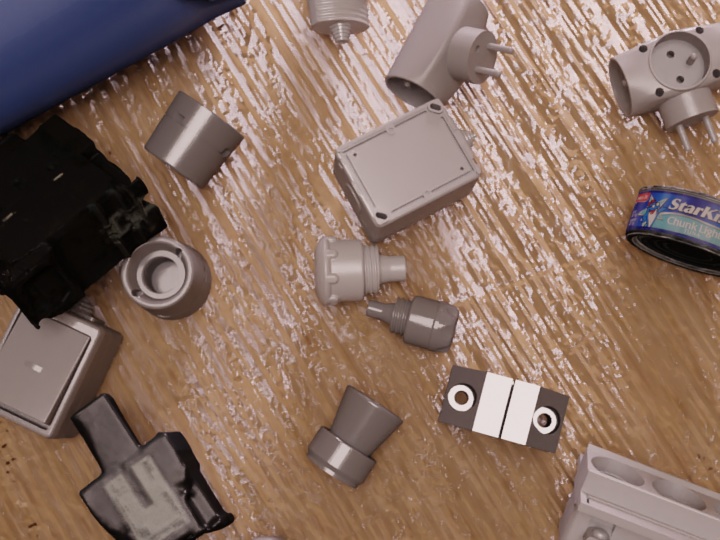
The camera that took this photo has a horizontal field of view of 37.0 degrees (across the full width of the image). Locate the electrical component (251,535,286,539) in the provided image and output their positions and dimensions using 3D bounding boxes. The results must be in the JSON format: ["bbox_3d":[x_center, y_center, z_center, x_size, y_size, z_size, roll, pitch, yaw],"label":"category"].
[{"bbox_3d":[-0.061,0.195,0.709,0.040,0.046,0.040,-1,82,4],"label":"electrical component"}]

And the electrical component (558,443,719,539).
[{"bbox_3d":[0.193,0.168,0.687,0.121,0.078,0.063,20,106,6],"label":"electrical component"}]

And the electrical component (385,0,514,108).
[{"bbox_3d":[0.067,-0.149,0.737,0.079,0.043,0.077,20,77,34],"label":"electrical component"}]

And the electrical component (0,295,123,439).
[{"bbox_3d":[-0.209,0.060,0.730,0.062,0.061,0.096,24,84,7],"label":"electrical component"}]

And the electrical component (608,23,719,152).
[{"bbox_3d":[0.221,-0.120,0.737,0.077,0.044,0.079,-18,82,1],"label":"electrical component"}]

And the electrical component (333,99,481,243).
[{"bbox_3d":[0.036,-0.068,0.737,0.096,0.061,0.061,-27,81,-9],"label":"electrical component"}]

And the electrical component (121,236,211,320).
[{"bbox_3d":[-0.134,0.005,0.740,0.055,0.047,0.055,-1,82,4],"label":"electrical component"}]

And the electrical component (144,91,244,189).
[{"bbox_3d":[-0.117,-0.090,0.750,0.055,0.055,0.047,35,89,8],"label":"electrical component"}]

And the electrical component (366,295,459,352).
[{"bbox_3d":[0.035,0.033,0.732,0.061,0.035,0.035,15,83,8],"label":"electrical component"}]

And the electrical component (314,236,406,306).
[{"bbox_3d":[0.000,0.000,0.735,0.062,0.048,0.048,-2,82,-3],"label":"electrical component"}]

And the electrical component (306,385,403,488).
[{"bbox_3d":[-0.004,0.111,0.718,0.045,0.045,0.055,33,85,7],"label":"electrical component"}]

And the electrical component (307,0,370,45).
[{"bbox_3d":[-0.017,-0.200,0.764,0.043,0.043,0.081,-7,82,3],"label":"electrical component"}]
